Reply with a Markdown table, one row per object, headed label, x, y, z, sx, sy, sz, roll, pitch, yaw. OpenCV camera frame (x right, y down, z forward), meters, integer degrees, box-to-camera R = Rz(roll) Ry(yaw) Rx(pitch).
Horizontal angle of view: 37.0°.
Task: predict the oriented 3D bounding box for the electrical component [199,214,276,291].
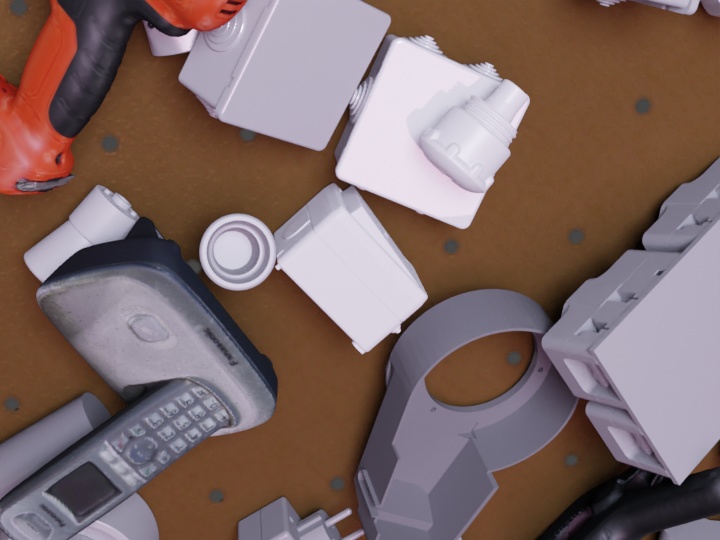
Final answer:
| label | x | y | z | sx | sy | sz | roll | pitch | yaw |
| --- | --- | --- | --- | --- | --- | --- | --- | --- | --- |
| electrical component | -0.076 | -0.012 | 0.647 | 0.044 | 0.065 | 0.044 | -1 | 93 | -12 |

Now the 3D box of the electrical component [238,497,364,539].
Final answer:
| label | x | y | z | sx | sy | sz | roll | pitch | yaw |
| --- | --- | --- | --- | --- | --- | --- | --- | --- | --- |
| electrical component | -0.034 | 0.189 | 0.732 | 0.077 | 0.047 | 0.065 | -30 | 110 | 4 |

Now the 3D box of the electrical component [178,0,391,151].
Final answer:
| label | x | y | z | sx | sy | sz | roll | pitch | yaw |
| --- | --- | --- | --- | --- | --- | --- | --- | --- | --- |
| electrical component | -0.043 | -0.123 | 0.601 | 0.100 | 0.048 | 0.099 | 10 | 114 | -52 |

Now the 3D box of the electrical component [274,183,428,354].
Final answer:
| label | x | y | z | sx | sy | sz | roll | pitch | yaw |
| --- | --- | --- | --- | --- | --- | --- | --- | --- | --- |
| electrical component | 0.000 | 0.000 | 0.662 | 0.061 | 0.061 | 0.096 | -41 | 109 | 8 |

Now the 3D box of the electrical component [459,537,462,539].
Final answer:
| label | x | y | z | sx | sy | sz | roll | pitch | yaw |
| --- | --- | --- | --- | --- | --- | --- | --- | --- | --- |
| electrical component | 0.041 | 0.238 | 0.751 | 0.096 | 0.061 | 0.061 | -24 | 110 | 2 |

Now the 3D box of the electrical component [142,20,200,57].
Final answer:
| label | x | y | z | sx | sy | sz | roll | pitch | yaw |
| --- | --- | --- | --- | --- | --- | --- | --- | --- | --- |
| electrical component | -0.087 | -0.167 | 0.603 | 0.079 | 0.043 | 0.077 | -13 | 110 | -3 |

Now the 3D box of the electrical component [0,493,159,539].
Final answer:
| label | x | y | z | sx | sy | sz | roll | pitch | yaw |
| --- | --- | --- | --- | --- | --- | --- | --- | --- | --- |
| electrical component | -0.189 | 0.195 | 0.708 | 0.108 | 0.060 | 0.108 | -2 | 110 | -6 |

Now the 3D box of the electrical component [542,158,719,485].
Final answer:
| label | x | y | z | sx | sy | sz | roll | pitch | yaw |
| --- | --- | --- | --- | --- | --- | --- | --- | --- | --- |
| electrical component | 0.209 | 0.024 | 0.664 | 0.186 | 0.060 | 0.105 | -42 | 110 | -19 |

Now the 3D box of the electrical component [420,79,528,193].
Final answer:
| label | x | y | z | sx | sy | sz | roll | pitch | yaw |
| --- | --- | --- | --- | --- | --- | --- | --- | --- | --- |
| electrical component | 0.067 | -0.077 | 0.600 | 0.048 | 0.048 | 0.062 | 39 | 94 | -18 |

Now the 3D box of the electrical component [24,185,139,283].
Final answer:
| label | x | y | z | sx | sy | sz | roll | pitch | yaw |
| --- | --- | --- | --- | --- | --- | --- | --- | --- | --- |
| electrical component | -0.164 | -0.018 | 0.648 | 0.044 | 0.044 | 0.065 | 41 | 94 | -18 |

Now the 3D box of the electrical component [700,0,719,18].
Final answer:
| label | x | y | z | sx | sy | sz | roll | pitch | yaw |
| --- | --- | --- | --- | --- | --- | --- | --- | --- | --- |
| electrical component | 0.223 | -0.190 | 0.624 | 0.096 | 0.061 | 0.061 | -38 | 109 | 7 |

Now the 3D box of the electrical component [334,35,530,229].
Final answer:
| label | x | y | z | sx | sy | sz | roll | pitch | yaw |
| --- | --- | --- | --- | --- | --- | --- | --- | --- | --- |
| electrical component | 0.040 | -0.085 | 0.645 | 0.100 | 0.048 | 0.099 | 21 | 105 | -14 |

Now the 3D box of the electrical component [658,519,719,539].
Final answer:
| label | x | y | z | sx | sy | sz | roll | pitch | yaw |
| --- | --- | --- | --- | --- | --- | --- | --- | --- | --- |
| electrical component | 0.283 | 0.192 | 0.769 | 0.138 | 0.052 | 0.073 | 6 | 108 | -9 |

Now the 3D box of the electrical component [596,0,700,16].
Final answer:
| label | x | y | z | sx | sy | sz | roll | pitch | yaw |
| --- | --- | --- | --- | --- | --- | --- | --- | --- | --- |
| electrical component | 0.154 | -0.195 | 0.595 | 0.048 | 0.099 | 0.099 | 6 | 109 | -22 |
